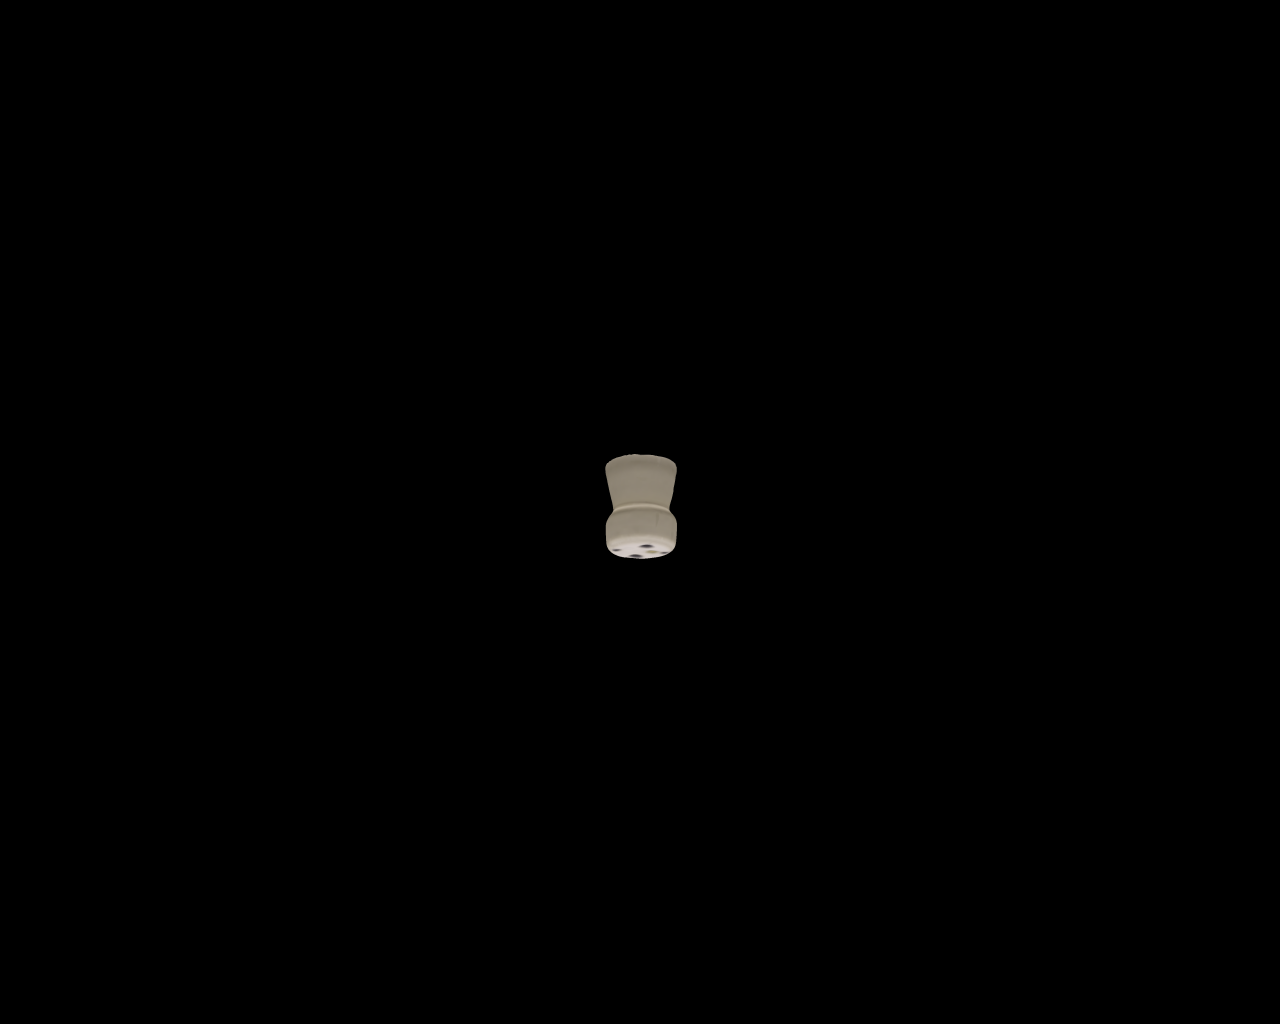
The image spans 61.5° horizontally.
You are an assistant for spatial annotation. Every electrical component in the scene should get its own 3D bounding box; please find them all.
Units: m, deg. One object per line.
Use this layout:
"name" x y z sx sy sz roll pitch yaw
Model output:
"electrical component" 0.001 -0.003 0.650 0.045 0.055 0.044 0 -18 0
